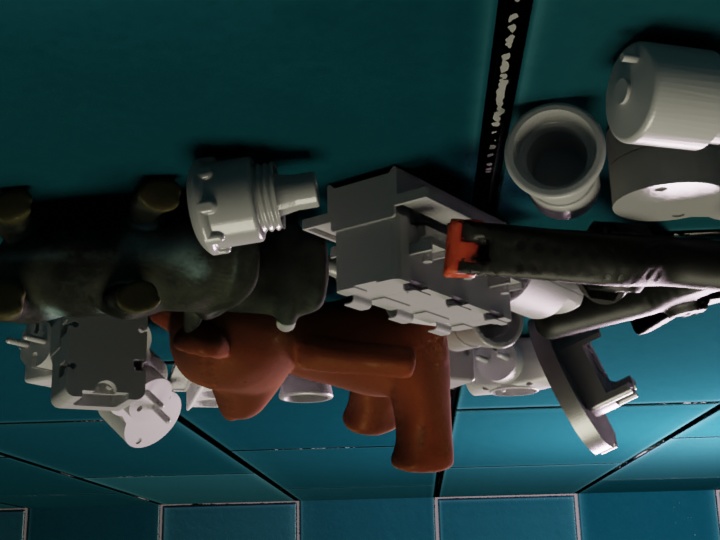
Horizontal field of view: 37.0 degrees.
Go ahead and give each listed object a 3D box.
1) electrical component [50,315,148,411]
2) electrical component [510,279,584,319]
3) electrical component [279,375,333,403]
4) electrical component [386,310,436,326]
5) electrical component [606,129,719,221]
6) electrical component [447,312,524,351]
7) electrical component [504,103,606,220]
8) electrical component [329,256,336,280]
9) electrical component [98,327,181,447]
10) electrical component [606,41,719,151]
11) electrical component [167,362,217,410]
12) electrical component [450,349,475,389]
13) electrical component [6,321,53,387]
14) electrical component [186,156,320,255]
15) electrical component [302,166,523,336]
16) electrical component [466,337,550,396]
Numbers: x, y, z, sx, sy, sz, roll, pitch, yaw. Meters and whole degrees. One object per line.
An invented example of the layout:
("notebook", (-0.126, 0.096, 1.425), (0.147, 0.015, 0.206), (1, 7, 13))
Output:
("electrical component", (-0.169, 0.043, 0.695), (0.050, 0.089, 0.056), (7, 162, -26))
("electrical component", (0.109, 0.008, 0.680), (0.043, 0.043, 0.081), (-13, 160, 34))
("electrical component", (-0.045, 0.079, 0.886), (0.045, 0.055, 0.045), (-1, 164, 0))
("electrical component", (0.061, 0.016, 0.705), (0.081, 0.043, 0.043), (9, 161, -31))
("electrical component", (0.185, -0.032, 0.496), (0.138, 0.073, 0.052), (0, 163, -4))
("electrical component", (0.085, 0.039, 0.791), (0.044, 0.044, 0.065), (6, 167, -24))
("electrical component", (0.093, -0.047, 0.501), (0.044, 0.044, 0.065), (-5, 168, 14))
("electrical component", (0.000, 0.000, 0.661), (0.061, 0.035, 0.035), (9, 161, -22))
("electrical component", (-0.163, 0.085, 0.784), (0.074, 0.052, 0.138), (36, 153, 32))
("electrical component", (0.136, -0.068, 0.431), (0.078, 0.040, 0.040), (4, 163, -16))
("electrical component", (-0.106, 0.068, 0.830), (0.079, 0.063, 0.121), (3, 163, -14))
("electrical component", (0.056, 0.063, 0.854), (0.083, 0.047, 0.076), (7, 162, -25))
("electrical component", (-0.233, 0.059, 0.820), (0.066, 0.047, 0.077), (-12, 160, 31))
("electrical component", (-0.051, -0.035, 0.526), (0.062, 0.048, 0.048), (-9, 163, 2))
("electrical component", (0.037, -0.006, 0.594), (0.079, 0.063, 0.121), (-13, 160, 34))
("electrical component", (0.125, 0.081, 0.924), (0.077, 0.044, 0.079), (-10, 161, 27))
